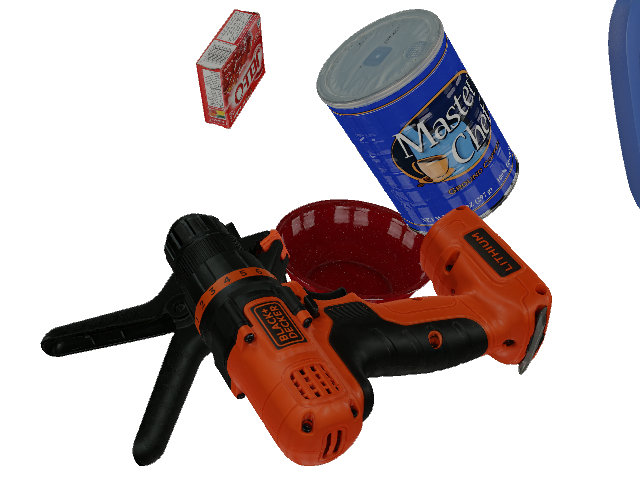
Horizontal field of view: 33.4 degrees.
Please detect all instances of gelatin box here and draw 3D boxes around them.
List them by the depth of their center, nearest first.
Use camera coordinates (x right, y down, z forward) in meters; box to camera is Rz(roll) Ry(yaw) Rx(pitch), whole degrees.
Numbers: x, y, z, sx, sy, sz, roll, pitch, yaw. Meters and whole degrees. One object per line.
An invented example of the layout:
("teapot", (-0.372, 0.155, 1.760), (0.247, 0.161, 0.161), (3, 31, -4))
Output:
("gelatin box", (-0.082, -0.162, 1.006), (0.030, 0.089, 0.073), (16, -39, 15))

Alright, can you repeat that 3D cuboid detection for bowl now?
("bowl", (0.031, 0.026, 1.048), (0.162, 0.055, 0.162), (5, 36, -4))

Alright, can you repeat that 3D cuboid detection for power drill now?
("power drill", (0.021, 0.033, 0.610), (0.187, 0.057, 0.185), (-14, 45, -26))

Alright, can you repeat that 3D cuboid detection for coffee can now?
("coffee can", (0.075, -0.088, 0.809), (0.103, 0.102, 0.140), (0, -42, 43))

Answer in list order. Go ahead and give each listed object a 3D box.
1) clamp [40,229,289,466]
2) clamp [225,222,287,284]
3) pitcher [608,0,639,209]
("clamp", (-0.116, 0.062, 0.854), (0.165, 0.209, 0.036), (30, -24, 36))
("clamp", (-0.062, 0.036, 1.235), (0.120, 0.039, 0.171), (-5, 41, 7))
("pitcher", (0.240, -0.058, 0.593), (0.149, 0.243, 0.145), (-6, 22, 14))
